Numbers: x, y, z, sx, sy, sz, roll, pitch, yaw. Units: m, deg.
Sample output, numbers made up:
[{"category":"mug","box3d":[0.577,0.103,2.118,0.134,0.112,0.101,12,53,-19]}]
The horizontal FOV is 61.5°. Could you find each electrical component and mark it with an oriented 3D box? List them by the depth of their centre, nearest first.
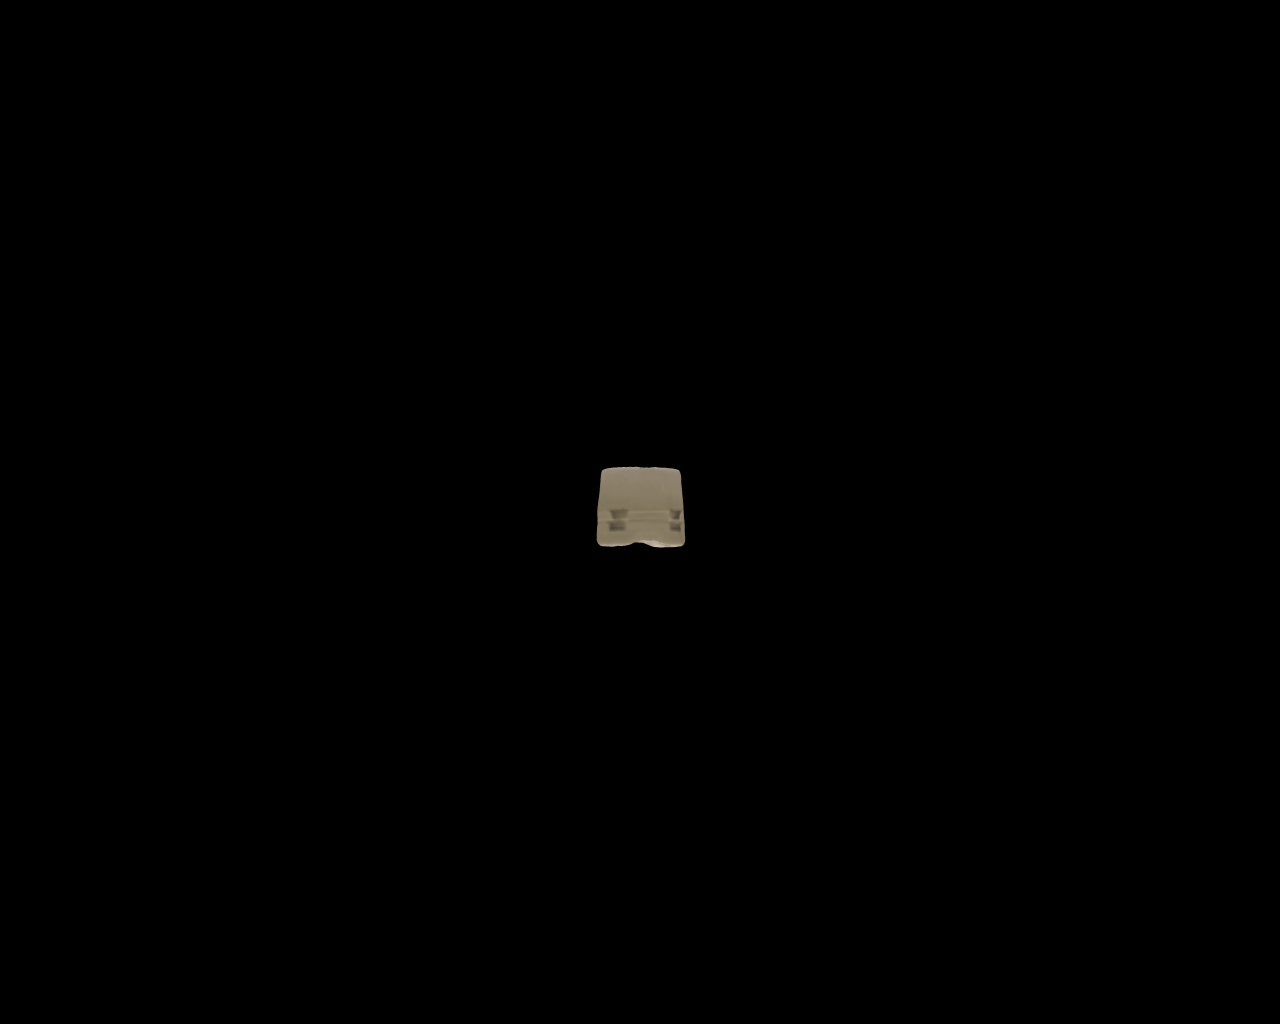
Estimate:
[{"category":"electrical component","box3d":[0.001,-0.003,0.650,0.055,0.047,0.055,0,-2,0]}]
